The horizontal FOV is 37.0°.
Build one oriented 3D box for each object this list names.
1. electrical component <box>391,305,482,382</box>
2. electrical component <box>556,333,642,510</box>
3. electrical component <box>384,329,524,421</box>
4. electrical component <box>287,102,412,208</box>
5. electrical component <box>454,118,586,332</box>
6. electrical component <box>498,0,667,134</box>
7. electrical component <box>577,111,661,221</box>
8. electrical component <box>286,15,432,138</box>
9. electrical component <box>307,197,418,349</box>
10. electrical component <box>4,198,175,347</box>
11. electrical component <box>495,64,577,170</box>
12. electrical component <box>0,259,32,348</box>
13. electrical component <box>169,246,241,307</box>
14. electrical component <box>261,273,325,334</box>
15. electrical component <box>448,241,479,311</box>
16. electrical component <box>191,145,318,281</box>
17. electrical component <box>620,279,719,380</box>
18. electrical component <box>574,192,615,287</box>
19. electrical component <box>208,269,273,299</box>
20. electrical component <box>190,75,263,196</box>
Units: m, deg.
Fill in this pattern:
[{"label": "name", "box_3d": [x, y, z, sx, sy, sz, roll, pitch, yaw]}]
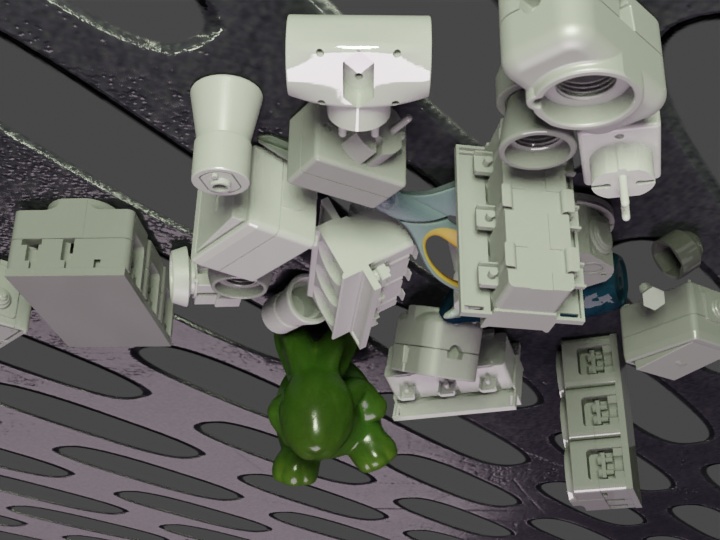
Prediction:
[{"label": "electrical component", "box_3d": [0.067, 0.064, 0.948, 0.054, 0.059, 0.095, 10, 176, -17]}, {"label": "electrical component", "box_3d": [0.229, 0.149, 1.041, 0.062, 0.150, 0.089, -8, 155, 17]}, {"label": "electrical component", "box_3d": [0.090, 0.099, 1.039, 0.121, 0.078, 0.063, -8, 133, 21]}, {"label": "electrical component", "box_3d": [0.002, -0.080, 0.660, 0.066, 0.047, 0.077, 15, 153, -28]}, {"label": "electrical component", "box_3d": [0.103, -0.030, 0.678, 0.079, 0.121, 0.063, 5, 153, -8]}, {"label": "electrical component", "box_3d": [0.118, -0.113, 0.566, 0.054, 0.059, 0.095, -20, 149, 39]}, {"label": "electrical component", "box_3d": [0.156, -0.068, 0.645, 0.047, 0.076, 0.065, -5, 155, 13]}, {"label": "electrical component", "box_3d": [-0.001, -0.104, 0.597, 0.077, 0.043, 0.079, 1, 138, 0]}, {"label": "electrical component", "box_3d": [0.000, 0.000, 0.812, 0.063, 0.078, 0.121, -25, 161, -15]}, {"label": "electrical component", "box_3d": [-0.205, 0.006, 0.845, 0.089, 0.061, 0.150, -1, 156, 4]}, {"label": "electrical component", "box_3d": [0.101, -0.092, 0.619, 0.045, 0.055, 0.045, 1, 156, 0]}, {"label": "electrical component", "box_3d": [-0.314, 0.026, 0.895, 0.062, 0.061, 0.096, 20, 149, -35]}, {"label": "electrical component", "box_3d": [-0.123, 0.005, 0.861, 0.055, 0.048, 0.066, -1, 157, -14]}, {"label": "electrical component", "box_3d": [-0.057, 0.032, 0.925, 0.044, 0.044, 0.065, 14, 158, -27]}, {"label": "electrical component", "box_3d": [0.088, 0.001, 0.818, 0.044, 0.065, 0.044, 1, 156, 1]}, {"label": "electrical component", "box_3d": [-0.079, -0.036, 0.743, 0.061, 0.061, 0.096, 19, 150, -33]}, {"label": "electrical component", "box_3d": [0.282, 0.053, 0.932, 0.062, 0.061, 0.096, 17, 152, -31]}, {"label": "electrical component", "box_3d": [0.146, -0.020, 0.785, 0.080, 0.051, 0.080, 1, 156, 0]}, {"label": "electrical component", "box_3d": [-0.089, -0.011, 0.809, 0.066, 0.055, 0.048, -5, 155, 14]}, {"label": "electrical component", "box_3d": [-0.082, -0.078, 0.646, 0.044, 0.065, 0.044, 1, 157, 0]}]
